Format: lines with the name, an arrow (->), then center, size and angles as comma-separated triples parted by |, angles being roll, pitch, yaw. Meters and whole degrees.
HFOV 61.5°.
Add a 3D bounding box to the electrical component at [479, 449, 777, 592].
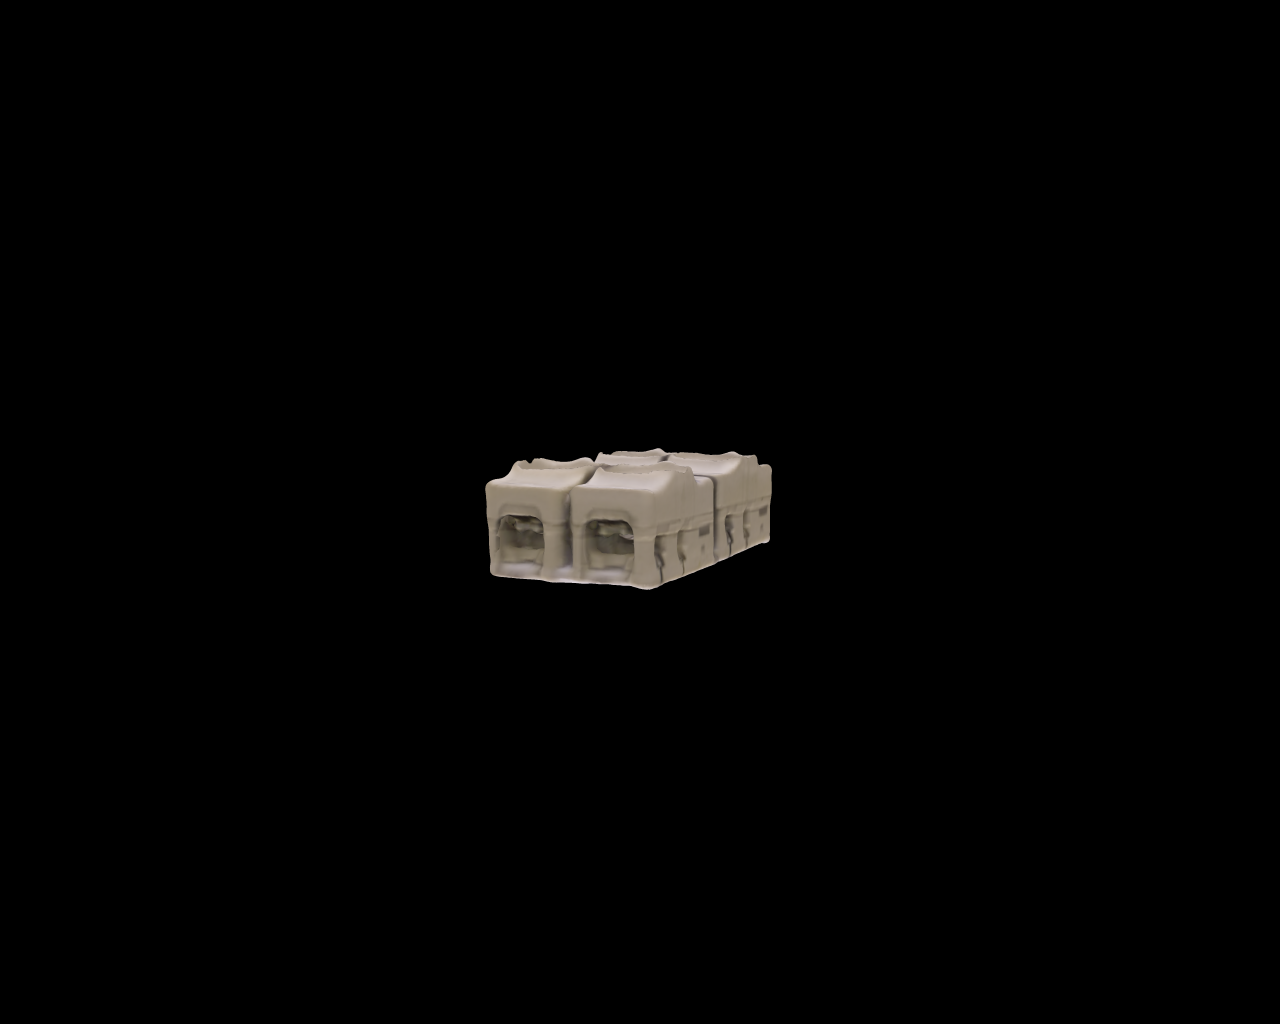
electrical component -> 0.001, -0.003, 0.650 | 0.105, 0.060, 0.186 | 4, 8, 28
